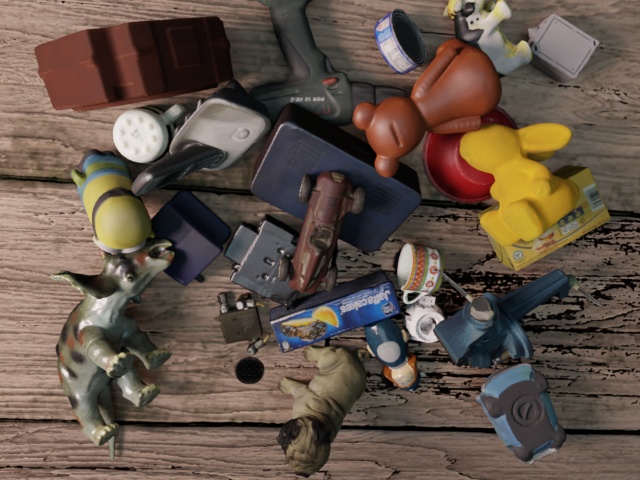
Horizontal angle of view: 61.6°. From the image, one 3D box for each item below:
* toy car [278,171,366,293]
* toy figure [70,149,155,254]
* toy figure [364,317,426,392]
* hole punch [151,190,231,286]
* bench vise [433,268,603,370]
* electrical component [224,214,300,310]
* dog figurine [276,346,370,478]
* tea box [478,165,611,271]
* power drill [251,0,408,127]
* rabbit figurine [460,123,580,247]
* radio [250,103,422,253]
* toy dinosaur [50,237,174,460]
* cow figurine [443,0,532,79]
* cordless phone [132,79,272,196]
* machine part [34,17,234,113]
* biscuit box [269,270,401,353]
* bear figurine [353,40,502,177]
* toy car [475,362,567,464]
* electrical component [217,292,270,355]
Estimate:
[{"bbox_3d":[-0.002,-0.002,0.758,0.089,0.053,0.202,12,119,-11],"label":"toy car"},{"bbox_3d":[-0.288,-0.059,0.736,0.082,0.180,0.089,-20,146,-16],"label":"toy figure"},{"bbox_3d":[0.123,0.194,0.888,0.064,0.058,0.154,-18,108,39],"label":"toy figure"},{"bbox_3d":[-0.209,0.002,0.804,0.142,0.092,0.116,42,99,-15],"label":"hole punch"},{"bbox_3d":[0.293,0.110,0.826,0.241,0.129,0.223,-31,134,-2],"label":"bench vise"},{"bbox_3d":[-0.078,0.029,0.834,0.134,0.058,0.115,28,96,-10],"label":"electrical component"},{"bbox_3d":[0.017,0.253,0.821,0.121,0.191,0.172,38,95,-11],"label":"dog figurine"},{"bbox_3d":[0.352,-0.036,0.850,0.170,0.068,0.098,-27,102,3],"label":"tea box"},{"bbox_3d":[0.004,-0.265,0.775,0.232,0.086,0.207,-12,110,1],"label":"power drill"},{"bbox_3d":[0.278,-0.098,0.755,0.162,0.122,0.173,-40,83,0],"label":"rabbit figurine"},{"bbox_3d":[0.021,-0.084,0.782,0.229,0.073,0.131,27,121,-15],"label":"radio"},{"bbox_3d":[-0.334,0.168,0.806,0.192,0.131,0.404,44,122,22],"label":"toy dinosaur"},{"bbox_3d":[0.229,-0.306,0.787,0.098,0.068,0.167,-33,101,9],"label":"cow figurine"},{"bbox_3d":[-0.165,-0.129,0.715,0.146,0.184,0.088,-34,97,40],"label":"cordless phone"},{"bbox_3d":[-0.228,-0.219,0.680,0.202,0.201,0.087,8,115,39],"label":"machine part"},{"bbox_3d":[0.024,0.113,0.857,0.203,0.063,0.059,-19,104,0],"label":"biscuit box"},{"bbox_3d":[0.143,-0.179,0.738,0.196,0.132,0.120,-30,108,8],"label":"bear figurine"},{"bbox_3d":[0.330,0.279,0.896,0.109,0.103,0.161,-28,92,0],"label":"toy car"},{"bbox_3d":[-0.121,0.132,0.858,0.078,0.045,0.102,-6,102,-5],"label":"electrical component"}]
